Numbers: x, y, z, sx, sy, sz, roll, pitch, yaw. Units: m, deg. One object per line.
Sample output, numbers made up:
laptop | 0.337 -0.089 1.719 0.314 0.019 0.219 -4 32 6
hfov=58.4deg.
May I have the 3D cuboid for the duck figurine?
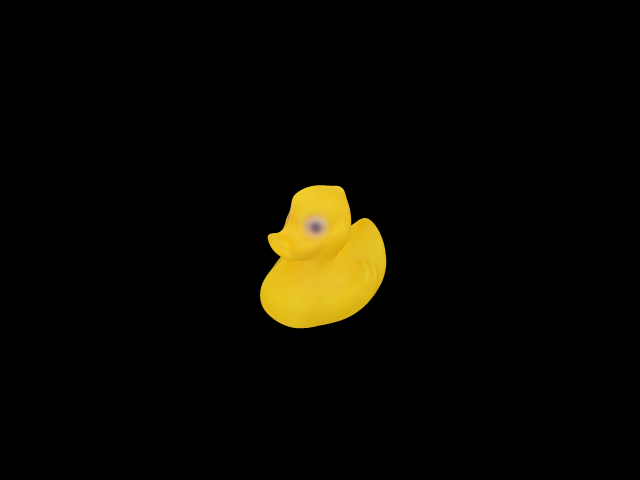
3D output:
duck figurine | 0.004 0.001 0.400 0.105 0.086 0.077 -27 41 -35
